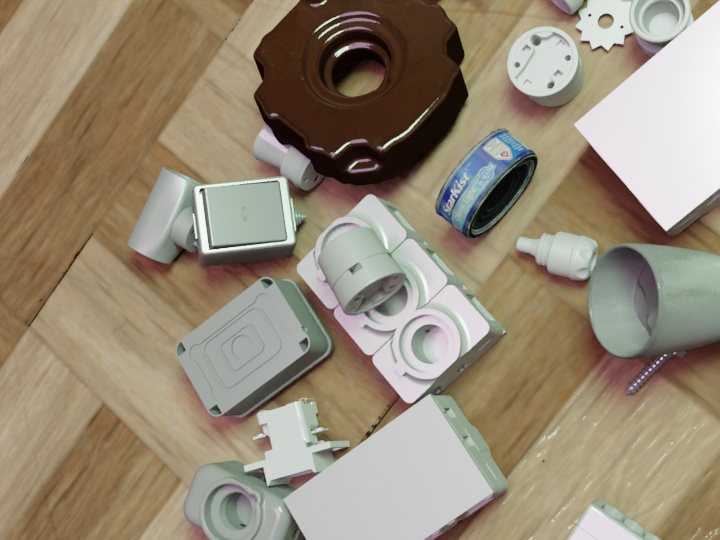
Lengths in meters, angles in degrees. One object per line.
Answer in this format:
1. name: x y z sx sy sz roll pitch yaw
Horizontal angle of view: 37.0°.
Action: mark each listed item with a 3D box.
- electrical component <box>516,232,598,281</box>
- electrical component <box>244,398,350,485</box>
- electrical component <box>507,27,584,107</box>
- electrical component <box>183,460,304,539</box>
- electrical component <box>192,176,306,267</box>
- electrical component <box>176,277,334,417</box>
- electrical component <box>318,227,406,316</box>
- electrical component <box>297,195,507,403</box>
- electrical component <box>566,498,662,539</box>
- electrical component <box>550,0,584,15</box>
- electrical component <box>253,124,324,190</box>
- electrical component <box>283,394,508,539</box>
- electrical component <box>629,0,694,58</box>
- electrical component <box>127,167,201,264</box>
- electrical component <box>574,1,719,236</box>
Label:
1. electrical component: 0.153 -0.014 0.841 0.061 0.035 0.035 15 90 24
2. electrical component: -0.055 0.143 0.902 0.081 0.042 0.063 -18 77 18
3. electrical component: 0.149 -0.159 0.851 0.055 0.047 0.055 -2 84 21
4. electrical component: -0.096 0.201 0.902 0.095 0.059 0.053 21 92 22
5. electrical component: -0.092 -0.042 0.912 0.096 0.061 0.061 -7 81 -10
6. electrical component: -0.088 0.066 0.914 0.113 0.057 0.078 -37 73 14
7. electrical component: 0.000 0.000 0.821 0.055 0.055 0.047 -38 69 14
8. electrical component: 0.031 0.023 0.870 0.089 0.062 0.150 -44 71 12
9. electrical component: 0.189 0.225 0.795 0.083 0.047 0.075 34 97 21
10. electrical component: 0.171 -0.233 0.855 0.046 0.040 0.040 -45 71 5
11. electrical component: -0.058 -0.100 0.927 0.055 0.045 0.045 36 98 20
12. electrical component: 0.030 0.176 0.854 0.150 0.062 0.089 -38 72 14
13. electrical component: 0.231 -0.187 0.818 0.045 0.055 0.045 -2 84 21
14. electrical component: -0.158 -0.041 0.960 0.079 0.044 0.077 28 95 21
15. electrical component: 0.269 -0.124 0.794 0.186 0.060 0.105 -41 72 13
